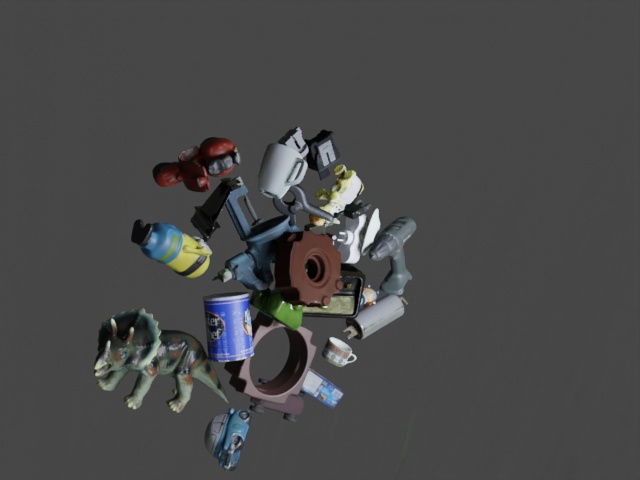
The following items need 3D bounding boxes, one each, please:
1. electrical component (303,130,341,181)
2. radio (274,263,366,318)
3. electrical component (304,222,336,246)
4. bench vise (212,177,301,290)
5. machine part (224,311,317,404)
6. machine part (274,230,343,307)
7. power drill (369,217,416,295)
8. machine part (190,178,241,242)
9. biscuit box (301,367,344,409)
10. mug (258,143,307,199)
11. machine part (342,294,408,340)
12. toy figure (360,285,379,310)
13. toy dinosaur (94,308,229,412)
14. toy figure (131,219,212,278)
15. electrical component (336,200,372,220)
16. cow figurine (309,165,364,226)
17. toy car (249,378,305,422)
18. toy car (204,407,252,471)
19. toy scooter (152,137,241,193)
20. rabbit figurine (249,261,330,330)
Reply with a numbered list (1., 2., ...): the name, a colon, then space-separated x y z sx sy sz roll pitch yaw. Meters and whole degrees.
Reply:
1. electrical component: 0.006 -0.195 1.284 0.075 0.048 0.119 -31 124 -26
2. radio: 0.001 0.124 1.371 0.229 0.073 0.131 7 104 -30
3. electrical component: -0.004 -0.004 1.359 0.102 0.045 0.078 -12 117 -36
4. bench vise: -0.155 -0.017 1.183 0.224 0.129 0.240 -28 104 -19
5. machine part: -0.122 0.290 1.335 0.201 0.087 0.201 28 78 -35
6. machine part: -0.022 0.063 1.175 0.179 0.056 0.179 9 77 -45
7. power drill: 0.200 0.053 1.509 0.232 0.086 0.207 -47 135 -43
8. machine part: -0.217 -0.069 1.107 0.039 0.084 0.139 14 121 -51
9. biscuit box: -0.012 0.410 1.520 0.059 0.063 0.202 -53 133 -10
10. mug: -0.083 -0.144 1.176 0.107 0.110 0.080 -69 154 -10
11. machine part: 0.162 0.222 1.577 0.243 0.079 0.079 -26 123 -30
12. toy figure: 0.113 0.169 1.521 0.154 0.058 0.064 -16 108 -33
13. toy dinosaur: -0.327 0.258 1.158 0.404 0.131 0.192 21 95 -50
14. toy figure: -0.302 0.018 1.094 0.089 0.082 0.180 -48 142 12
15. electrical component: 0.084 -0.076 1.389 0.094 0.063 0.021 -28 125 -28
16. cow figurine: 0.041 -0.096 1.346 0.167 0.068 0.098 -55 139 -6
17. toy car: -0.117 0.430 1.446 0.202 0.053 0.089 31 72 -43
18. toy car: -0.234 0.488 1.333 0.103 0.162 0.109 16 110 2
19. toy scooter: -0.225 -0.143 1.051 0.184 0.135 0.075 -30 124 -29
20. rabbit figurine: -0.050 0.115 1.238 0.159 0.121 0.170 36 77 -27
